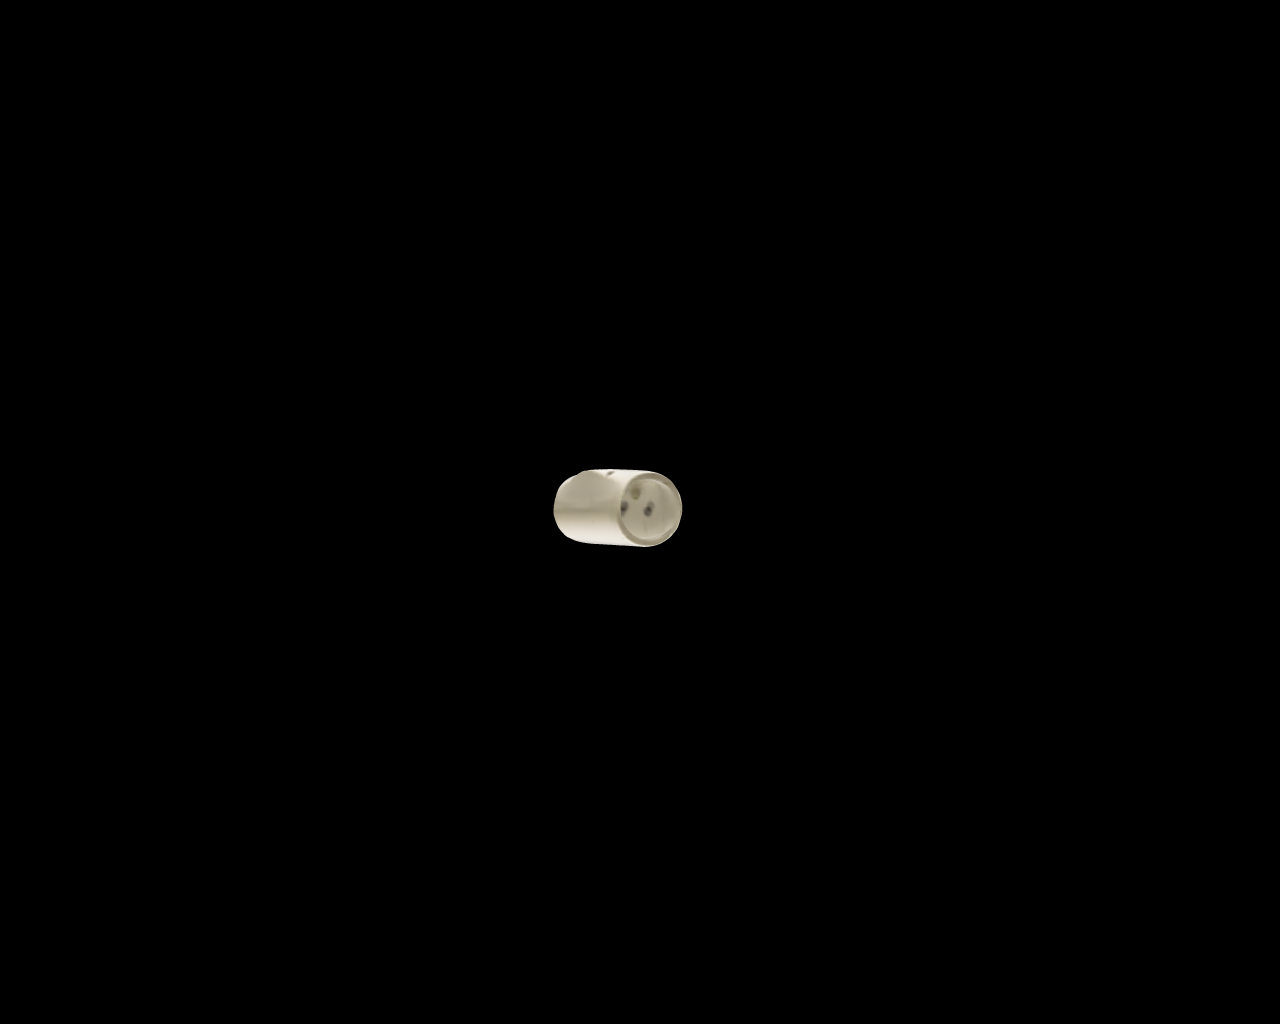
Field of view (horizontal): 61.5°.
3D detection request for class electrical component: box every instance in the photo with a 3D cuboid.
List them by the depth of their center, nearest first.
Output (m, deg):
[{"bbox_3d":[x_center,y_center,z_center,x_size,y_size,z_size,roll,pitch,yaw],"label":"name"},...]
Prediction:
[{"bbox_3d":[0.001,-0.003,0.650,0.079,0.043,0.077,0,0,-32],"label":"electrical component"}]
